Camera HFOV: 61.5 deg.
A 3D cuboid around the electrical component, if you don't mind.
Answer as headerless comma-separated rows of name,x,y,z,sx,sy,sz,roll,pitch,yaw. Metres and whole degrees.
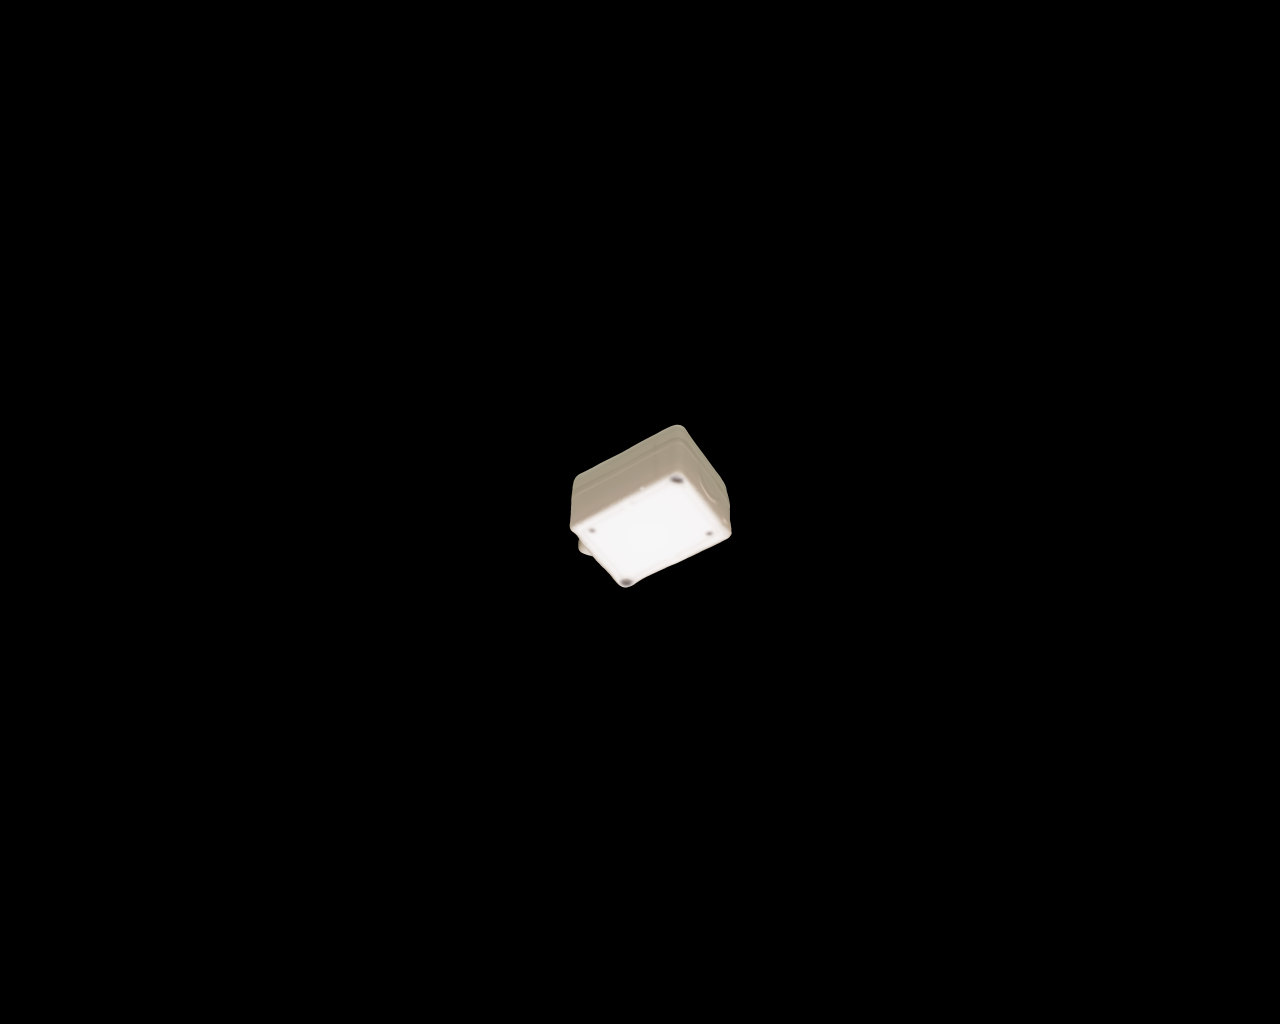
electrical component,0.001,-0.003,0.650,0.096,0.061,0.061,-27,33,19
